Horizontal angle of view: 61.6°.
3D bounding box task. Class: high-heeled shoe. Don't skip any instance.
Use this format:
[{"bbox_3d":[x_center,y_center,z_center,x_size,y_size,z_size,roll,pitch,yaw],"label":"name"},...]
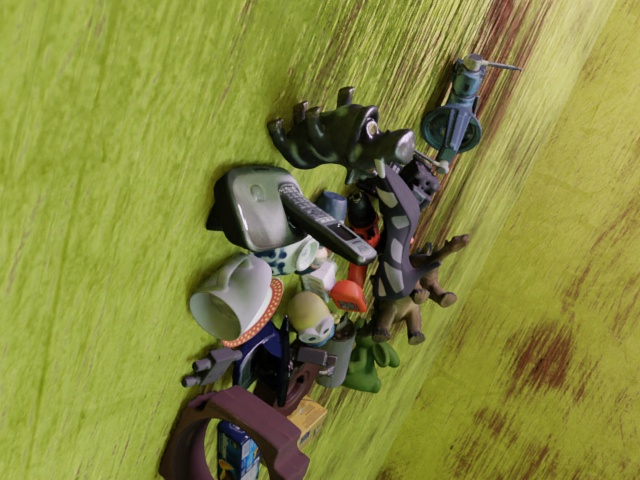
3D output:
[{"bbox_3d":[0.110,-0.011,0.946,0.145,0.248,0.086,-25,-169,27],"label":"high-heeled shoe"}]

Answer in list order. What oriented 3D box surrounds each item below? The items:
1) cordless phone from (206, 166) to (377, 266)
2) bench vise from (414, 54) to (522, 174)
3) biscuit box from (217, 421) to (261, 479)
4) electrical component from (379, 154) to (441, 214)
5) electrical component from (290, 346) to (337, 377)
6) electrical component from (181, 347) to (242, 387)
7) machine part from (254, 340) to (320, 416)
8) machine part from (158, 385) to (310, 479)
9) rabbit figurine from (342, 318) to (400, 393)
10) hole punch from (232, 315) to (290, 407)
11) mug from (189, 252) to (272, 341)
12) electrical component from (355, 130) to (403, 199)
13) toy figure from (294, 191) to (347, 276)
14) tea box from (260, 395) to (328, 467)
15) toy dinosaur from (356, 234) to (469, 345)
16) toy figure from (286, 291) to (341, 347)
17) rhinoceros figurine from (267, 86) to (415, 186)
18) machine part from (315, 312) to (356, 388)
[{"bbox_3d":[-0.030,-0.012,0.647,0.146,0.184,0.088,-14,133,-59],"label":"cordless phone"},{"bbox_3d":[0.267,-0.233,1.048,0.223,0.129,0.240,118,-4,-57],"label":"bench vise"},{"bbox_3d":[-0.153,0.401,1.014,0.059,0.063,0.202,-36,146,-42],"label":"biscuit box"},{"bbox_3d":[0.168,-0.090,1.018,0.115,0.058,0.134,-51,-168,22],"label":"electrical component"},{"bbox_3d":[-0.020,0.218,0.976,0.078,0.102,0.045,120,-19,-78],"label":"electrical component"},{"bbox_3d":[-0.158,0.189,0.797,0.094,0.021,0.063,-4,135,-55],"label":"electrical component"},{"bbox_3d":[-0.065,0.285,1.069,0.179,0.056,0.179,-46,154,-31],"label":"machine part"},{"bbox_3d":[-0.131,0.342,0.817,0.087,0.202,0.201,-3,119,-65],"label":"machine part"},{"bbox_3d":[0.110,0.283,1.330,0.121,0.159,0.170,12,90,-55],"label":"rabbit figurine"},{"bbox_3d":[-0.096,0.203,0.897,0.116,0.092,0.142,-90,-176,-50],"label":"hole punch"},{"bbox_3d":[-0.111,0.059,0.708,0.107,0.081,0.109,-52,153,-48],"label":"mug"},{"bbox_3d":[0.117,-0.134,0.974,0.119,0.048,0.074,-60,157,3],"label":"electrical component"},{"bbox_3d":[-0.004,-0.003,0.872,0.064,0.058,0.154,11,114,-25],"label":"toy figure"},{"bbox_3d":[-0.072,0.395,1.127,0.169,0.098,0.068,-21,134,-53],"label":"tea box"},{"bbox_3d":[0.164,0.120,1.128,0.471,0.105,0.199,125,-24,-43],"label":"toy dinosaur"},{"bbox_3d":[-0.017,0.148,0.976,0.082,0.089,0.180,-52,168,-8],"label":"toy figure"},{"bbox_3d":[0.022,-0.116,0.640,0.073,0.191,0.112,-41,123,-36],"label":"rhinoceros figurine"},{"bbox_3d":[0.030,0.249,1.192,0.079,0.079,0.243,-38,149,-42],"label":"machine part"}]
